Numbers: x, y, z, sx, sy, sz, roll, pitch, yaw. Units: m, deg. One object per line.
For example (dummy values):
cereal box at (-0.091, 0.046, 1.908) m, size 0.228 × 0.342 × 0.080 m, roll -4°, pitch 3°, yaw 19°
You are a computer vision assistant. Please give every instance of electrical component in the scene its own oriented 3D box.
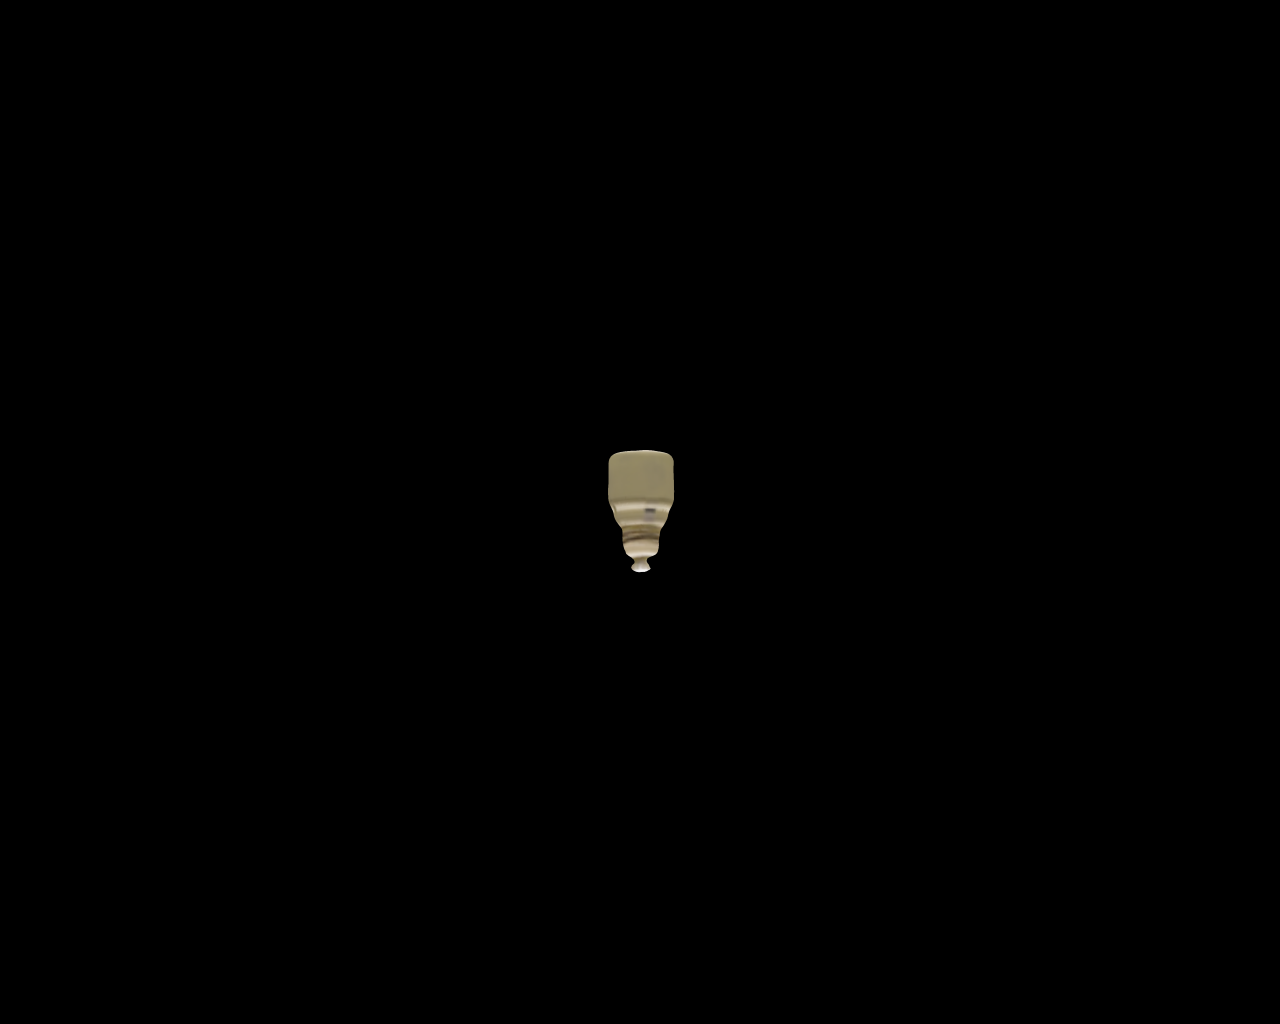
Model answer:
electrical component at (0.001, -0.003, 0.650) m, size 0.040 × 0.078 × 0.040 m, roll 0°, pitch -7°, yaw 0°
